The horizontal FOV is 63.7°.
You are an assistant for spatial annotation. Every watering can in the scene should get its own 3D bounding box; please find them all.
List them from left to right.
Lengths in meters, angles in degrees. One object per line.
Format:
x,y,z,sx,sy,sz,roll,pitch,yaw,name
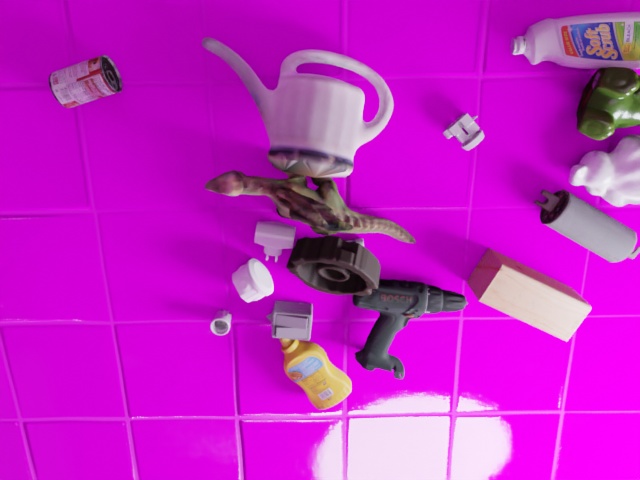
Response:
-0.046,-0.229,0.901,0.347,0.104,0.225,9,86,-6,watering can

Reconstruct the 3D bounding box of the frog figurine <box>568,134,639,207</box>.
0.552,-0.129,0.946,0.159,0.125,0.134,-2,130,-12,frog figurine

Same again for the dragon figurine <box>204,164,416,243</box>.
0.003,-0.046,0.910,0.410,0.246,0.121,18,105,-4,dragon figurine
